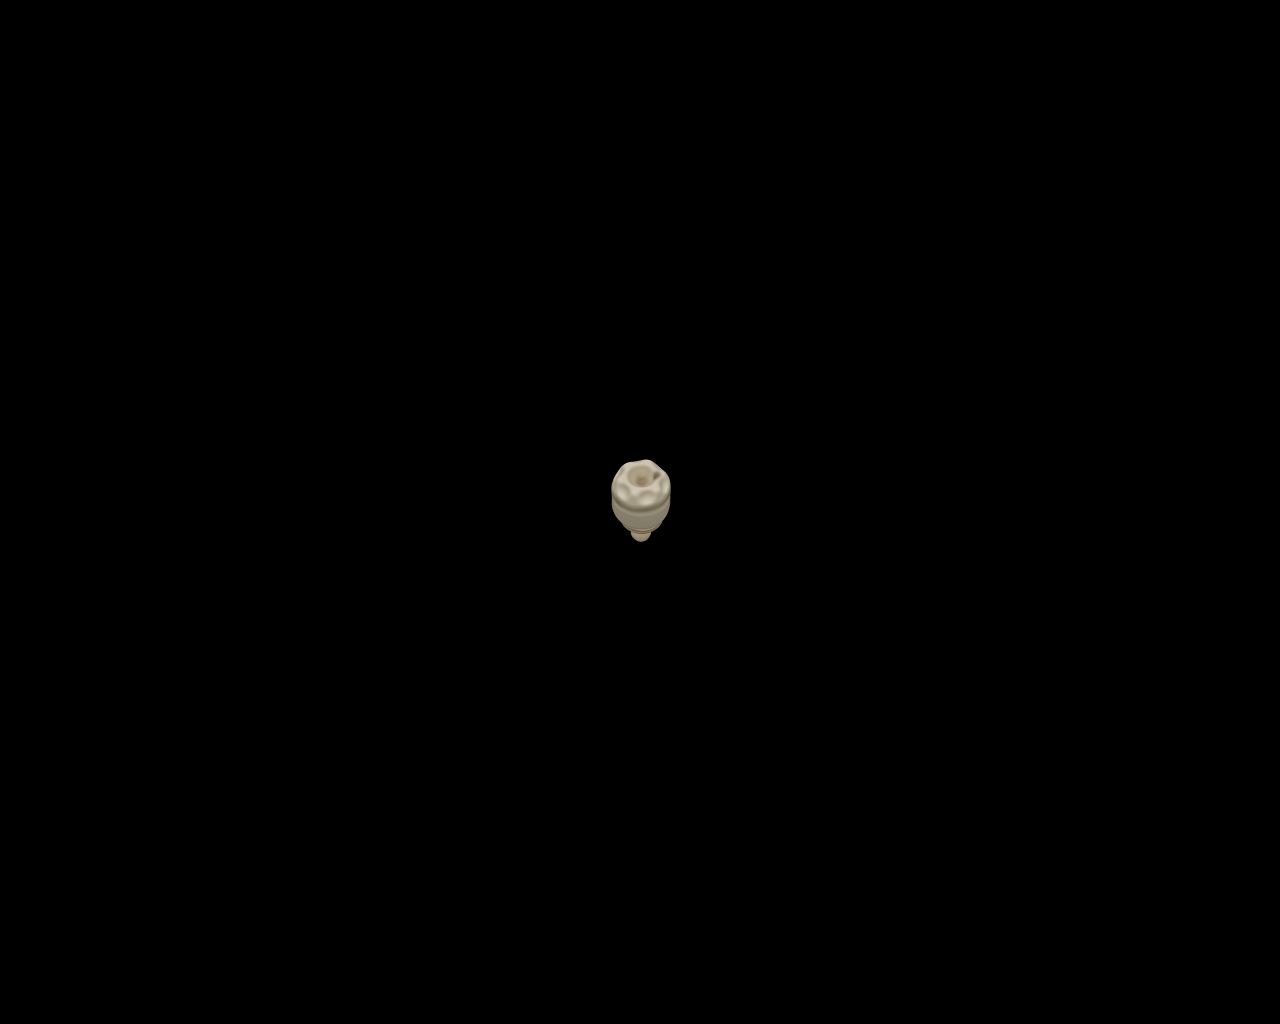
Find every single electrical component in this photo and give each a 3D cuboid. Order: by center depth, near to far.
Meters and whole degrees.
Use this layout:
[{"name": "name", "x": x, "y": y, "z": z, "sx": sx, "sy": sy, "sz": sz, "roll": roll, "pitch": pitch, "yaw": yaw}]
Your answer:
[{"name": "electrical component", "x": 0.001, "y": -0.003, "z": 0.650, "sx": 0.035, "sy": 0.035, "sz": 0.061, "roll": 0, "pitch": -38, "yaw": 0}]
